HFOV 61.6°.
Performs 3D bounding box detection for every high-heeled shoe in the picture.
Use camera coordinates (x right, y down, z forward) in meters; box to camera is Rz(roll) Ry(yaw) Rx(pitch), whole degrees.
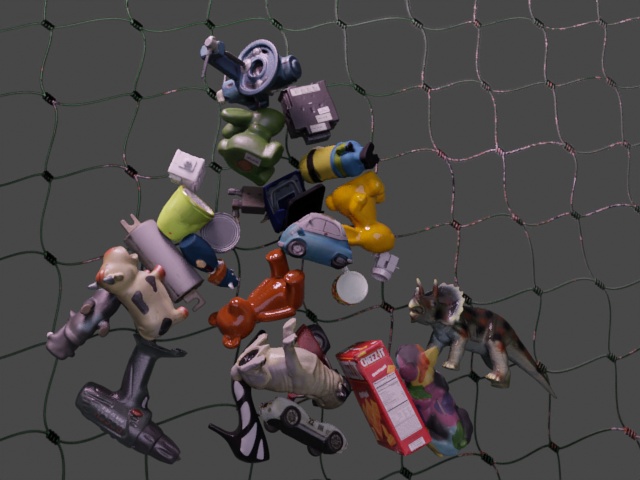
[{"bbox_3d":[-0.122,0.320,1.094,0.145,0.086,0.248,29,77,-10],"label":"high-heeled shoe"}]

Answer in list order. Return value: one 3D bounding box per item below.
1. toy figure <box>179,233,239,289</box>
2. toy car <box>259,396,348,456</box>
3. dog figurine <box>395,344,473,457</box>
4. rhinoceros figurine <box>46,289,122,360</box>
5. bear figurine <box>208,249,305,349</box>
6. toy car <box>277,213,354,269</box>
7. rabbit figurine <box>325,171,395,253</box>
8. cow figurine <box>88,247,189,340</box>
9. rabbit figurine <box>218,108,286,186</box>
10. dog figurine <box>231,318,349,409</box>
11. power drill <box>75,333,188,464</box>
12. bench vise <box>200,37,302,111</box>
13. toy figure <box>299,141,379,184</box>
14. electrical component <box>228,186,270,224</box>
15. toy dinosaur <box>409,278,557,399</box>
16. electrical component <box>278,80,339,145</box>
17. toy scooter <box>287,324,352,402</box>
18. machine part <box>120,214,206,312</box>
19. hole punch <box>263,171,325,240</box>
[{"bbox_3d":[-0.229,0.050,1.120,0.154,0.058,0.064,53,45,-34],"label":"toy figure"},{"bbox_3d":[-0.032,0.377,1.076,0.201,0.073,0.056,36,45,-22],"label":"toy car"},{"bbox_3d":[0.222,0.309,1.079,0.108,0.219,0.192,-27,43,-8],"label":"dog figurine"},{"bbox_3d":[-0.452,0.148,1.053,0.073,0.112,0.190,52,58,-27],"label":"rhinoceros figurine"},{"bbox_3d":[-0.133,0.124,1.105,0.196,0.131,0.120,-21,41,-21],"label":"bear figurine"},{"bbox_3d":[-0.002,-0.003,1.103,0.162,0.109,0.103,14,92,1],"label":"toy car"},{"bbox_3d":[0.095,-0.044,1.183,0.162,0.122,0.173,-28,84,-9],"label":"rabbit figurine"},{"bbox_3d":[-0.352,0.102,1.028,0.127,0.086,0.194,-44,111,-54],"label":"cow figurine"},{"bbox_3d":[-0.146,-0.227,1.198,0.159,0.121,0.170,22,57,2],"label":"rabbit figurine"},{"bbox_3d":[-0.055,0.274,1.037,0.172,0.121,0.190,-28,105,16],"label":"dog figurine"},{"bbox_3d":[-0.341,0.302,1.061,0.232,0.086,0.207,25,83,-2],"label":"power drill"},{"bbox_3d":[-0.169,-0.357,1.135,0.224,0.240,0.128,3,83,33],"label":"bench vise"},{"bbox_3d":[0.034,-0.171,1.176,0.089,0.180,0.082,-33,116,-48],"label":"toy figure"},{"bbox_3d":[-0.151,-0.077,1.187,0.102,0.045,0.078,-2,51,-14],"label":"electrical component"},{"bbox_3d":[0.348,0.211,1.186,0.405,0.131,0.192,19,76,-13],"label":"toy dinosaur"},{"bbox_3d":[-0.024,-0.289,1.240,0.115,0.058,0.134,-15,81,-15],"label":"electrical component"},{"bbox_3d":[-0.026,0.274,1.122,0.135,0.075,0.184,-25,89,-13],"label":"toy scooter"},{"bbox_3d":[-0.322,0.044,1.112,0.079,0.079,0.243,-41,87,-15],"label":"machine part"},{"bbox_3d":[-0.059,-0.078,1.164,0.092,0.115,0.142,34,47,25],"label":"hole punch"}]
